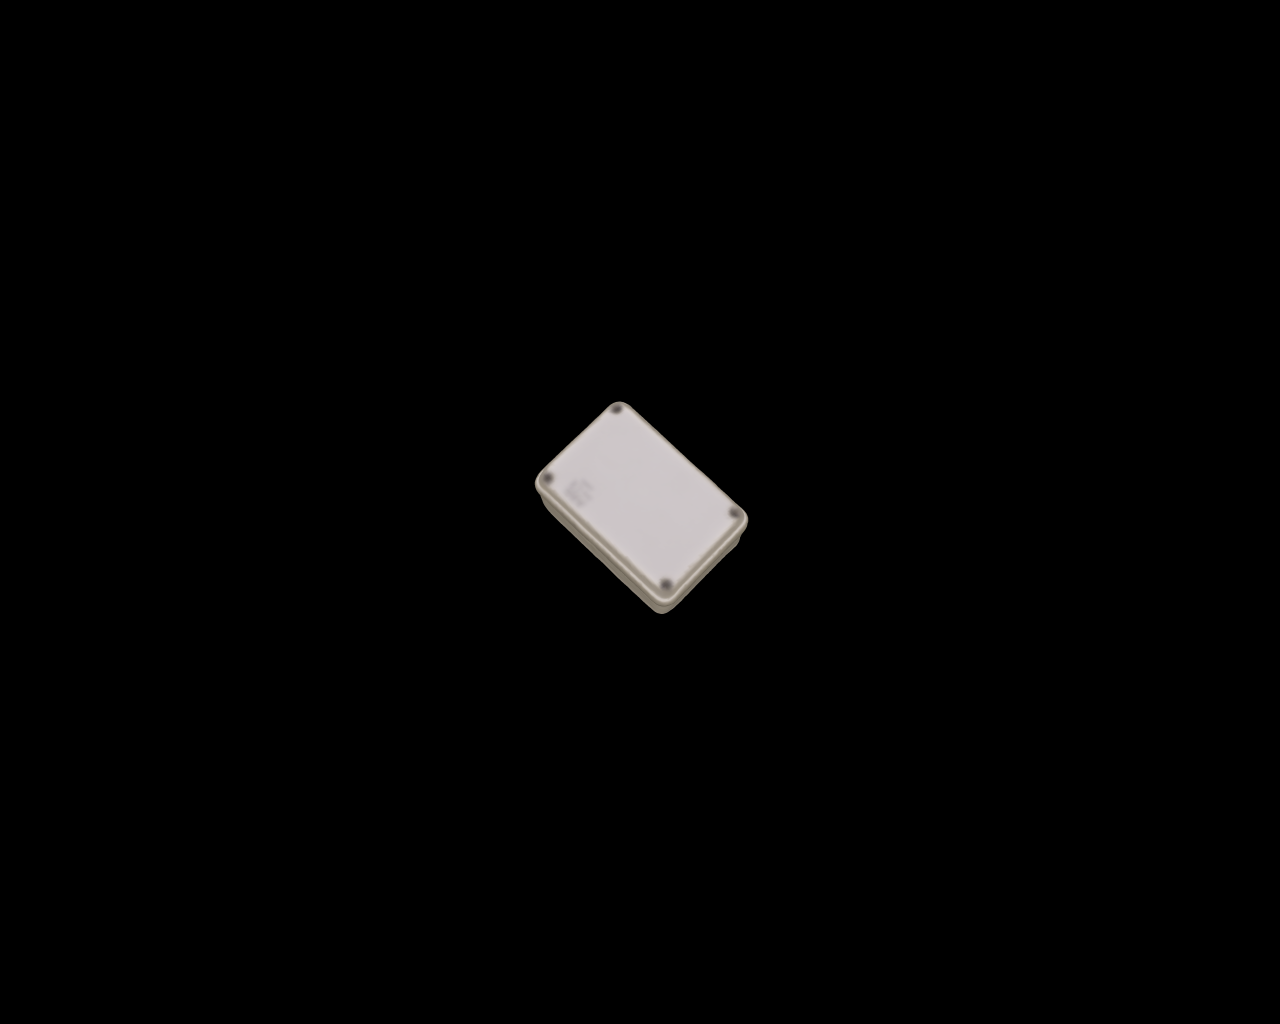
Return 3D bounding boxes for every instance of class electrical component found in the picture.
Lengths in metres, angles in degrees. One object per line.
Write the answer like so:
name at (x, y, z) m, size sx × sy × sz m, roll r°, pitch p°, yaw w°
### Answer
electrical component at (0.001, -0.003, 0.650) m, size 0.113 × 0.078 × 0.057 m, roll 43°, pitch -12°, yaw 11°
